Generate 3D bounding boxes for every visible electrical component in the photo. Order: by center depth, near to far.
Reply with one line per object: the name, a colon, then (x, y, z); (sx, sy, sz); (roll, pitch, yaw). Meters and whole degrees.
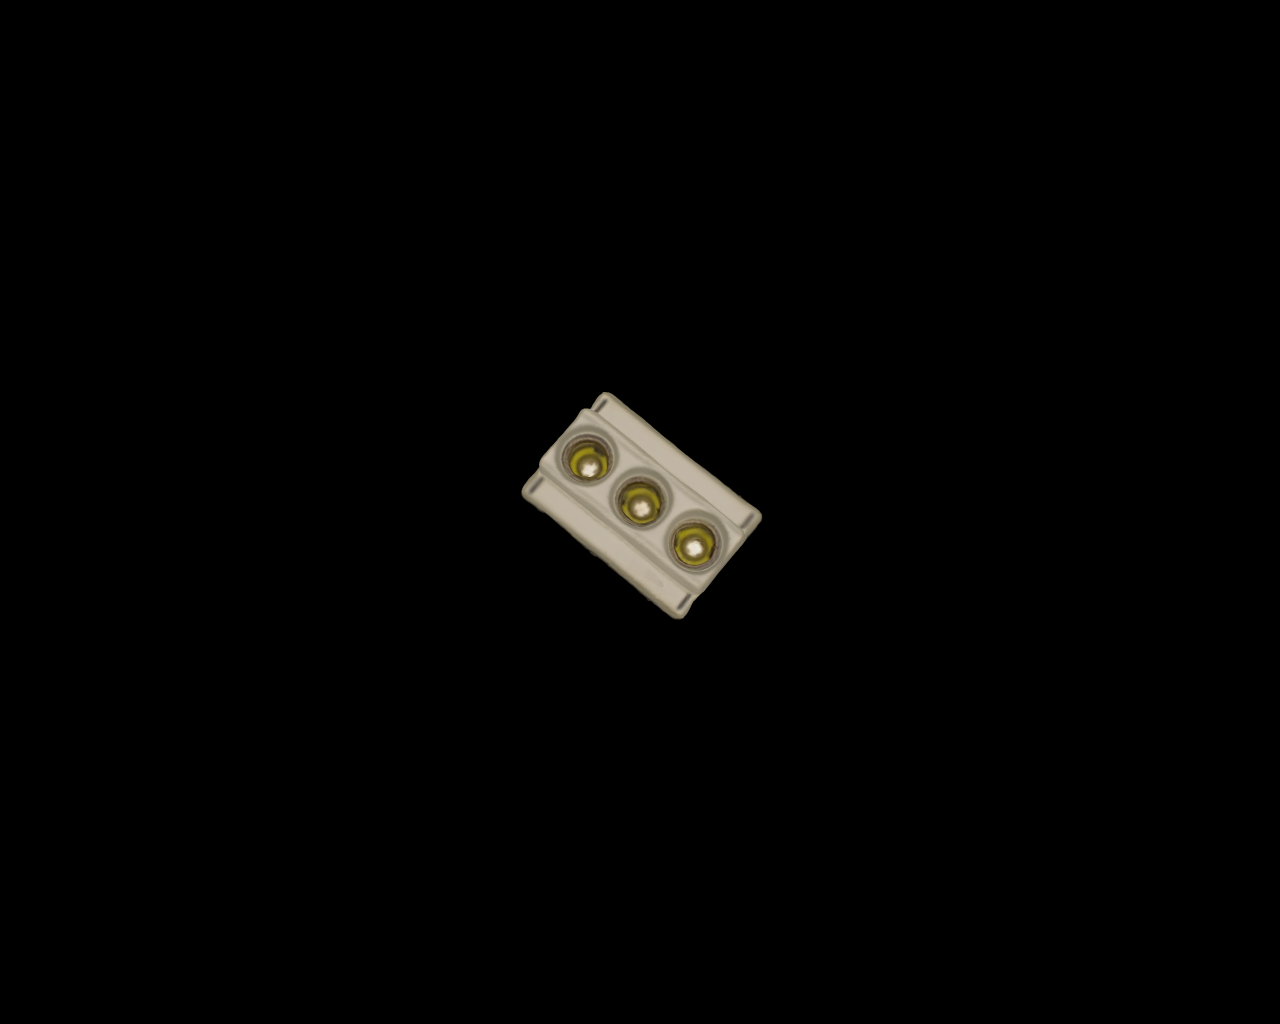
electrical component: (0.001, -0.003, 0.650); (0.121, 0.079, 0.063); (38, -9, 7)
